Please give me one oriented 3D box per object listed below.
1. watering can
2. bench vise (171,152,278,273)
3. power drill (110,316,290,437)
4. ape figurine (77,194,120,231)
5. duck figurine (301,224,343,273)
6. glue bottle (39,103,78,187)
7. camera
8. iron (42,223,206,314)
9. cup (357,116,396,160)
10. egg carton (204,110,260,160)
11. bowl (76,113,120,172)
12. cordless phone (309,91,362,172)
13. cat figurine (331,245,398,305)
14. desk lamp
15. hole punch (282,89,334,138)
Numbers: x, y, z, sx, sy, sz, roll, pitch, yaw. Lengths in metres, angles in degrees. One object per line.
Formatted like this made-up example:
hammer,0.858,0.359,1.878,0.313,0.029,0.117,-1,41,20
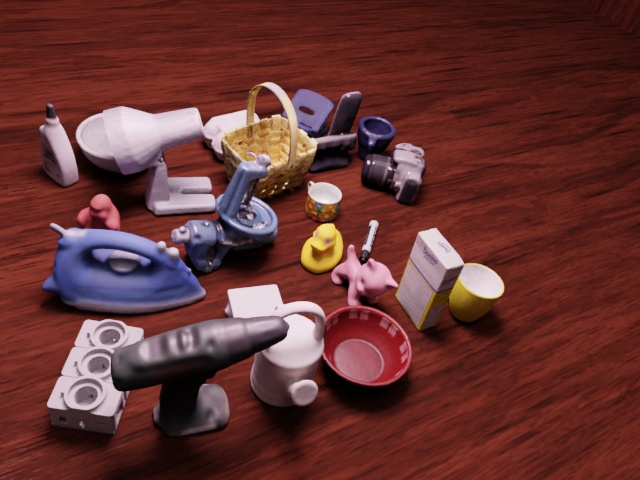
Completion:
watering can,-0.041,0.166,0.859,0.101,0.194,0.172,-21,54,-32
bench vise,-0.153,-0.044,1.020,0.121,0.220,0.208,35,47,19
power drill,-0.166,0.186,0.794,0.230,0.208,0.075,-6,48,-21
ape figurine,-0.399,-0.045,1.045,0.077,0.092,0.076,31,46,16
duck figurine,0.010,0.004,1.115,0.077,0.086,0.105,31,46,16
glue bottle,-0.508,-0.188,1.099,0.078,0.173,0.037,33,46,17
camera,0.170,-0.172,1.325,0.137,0.101,0.143,14,44,-2
iron,-0.317,0.037,0.949,0.258,0.141,0.118,6,45,-10
cup,0.125,-0.229,1.374,0.091,0.095,0.118,18,44,2
egg carton,-0.189,-0.241,1.316,0.151,0.069,0.107,-23,56,-33
bowl,-0.419,-0.193,1.201,0.167,0.075,0.167,8,44,-8
cordless phone,0.021,-0.257,1.308,0.148,0.185,0.094,-18,53,-30
cat figurine,0.083,0.064,1.051,0.067,0.118,0.127,-16,52,-28
desk lamp,-0.302,-0.158,1.098,0.204,0.213,0.117,-5,47,-20
hole punch,-0.030,-0.305,1.410,0.108,0.091,0.101,26,45,11
